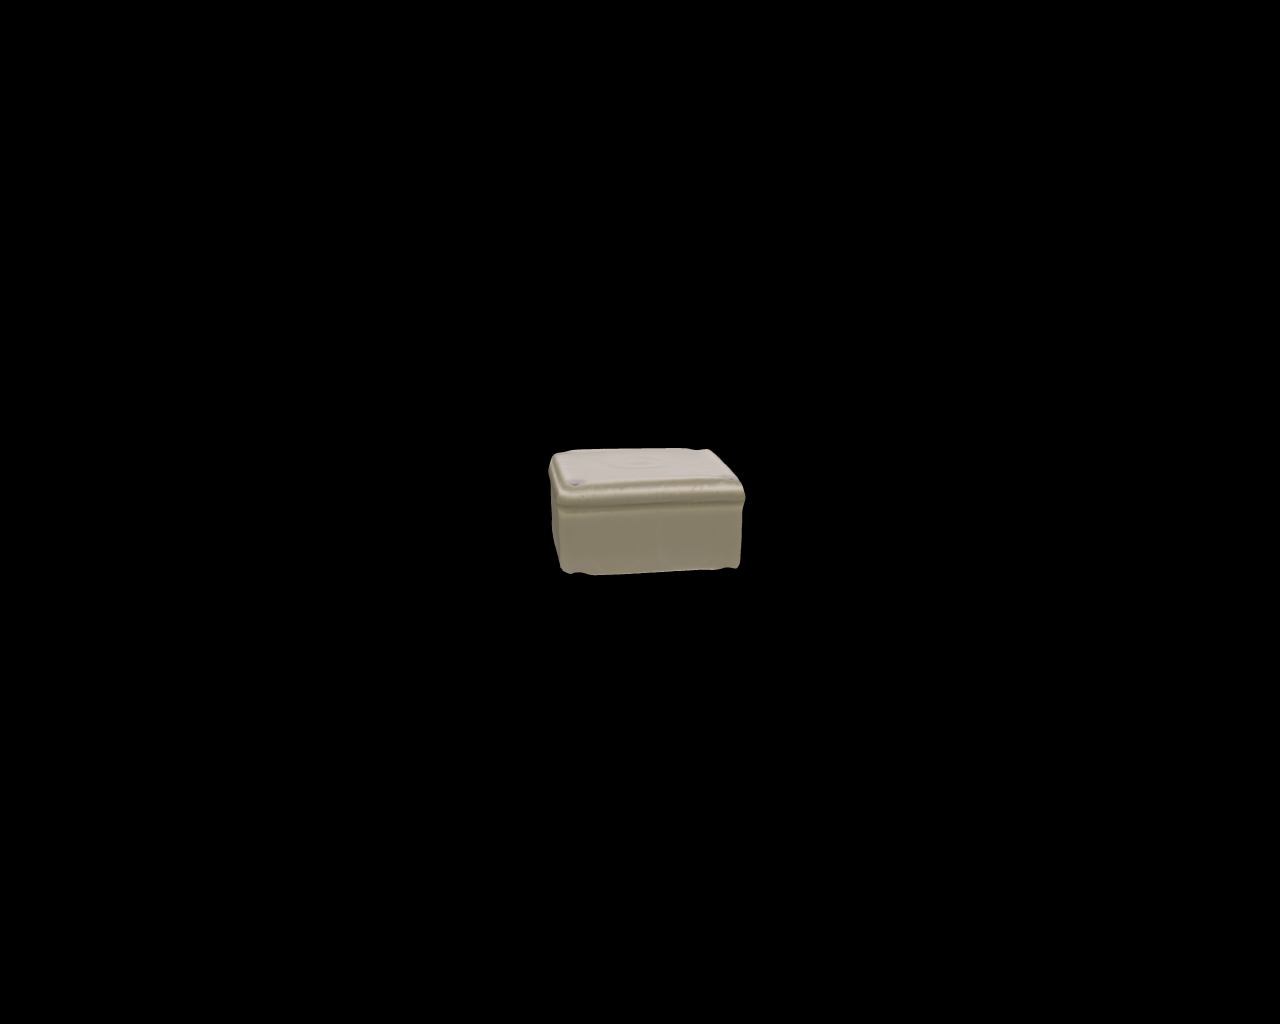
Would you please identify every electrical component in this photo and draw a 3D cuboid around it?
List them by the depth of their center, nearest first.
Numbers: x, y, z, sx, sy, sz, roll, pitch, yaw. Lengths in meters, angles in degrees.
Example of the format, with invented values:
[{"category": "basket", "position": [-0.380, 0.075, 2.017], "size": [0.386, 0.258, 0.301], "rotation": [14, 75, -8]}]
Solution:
[{"category": "electrical component", "position": [0.001, -0.003, 0.650], "size": [0.109, 0.056, 0.109], "rotation": [-2, 14, -7]}]
